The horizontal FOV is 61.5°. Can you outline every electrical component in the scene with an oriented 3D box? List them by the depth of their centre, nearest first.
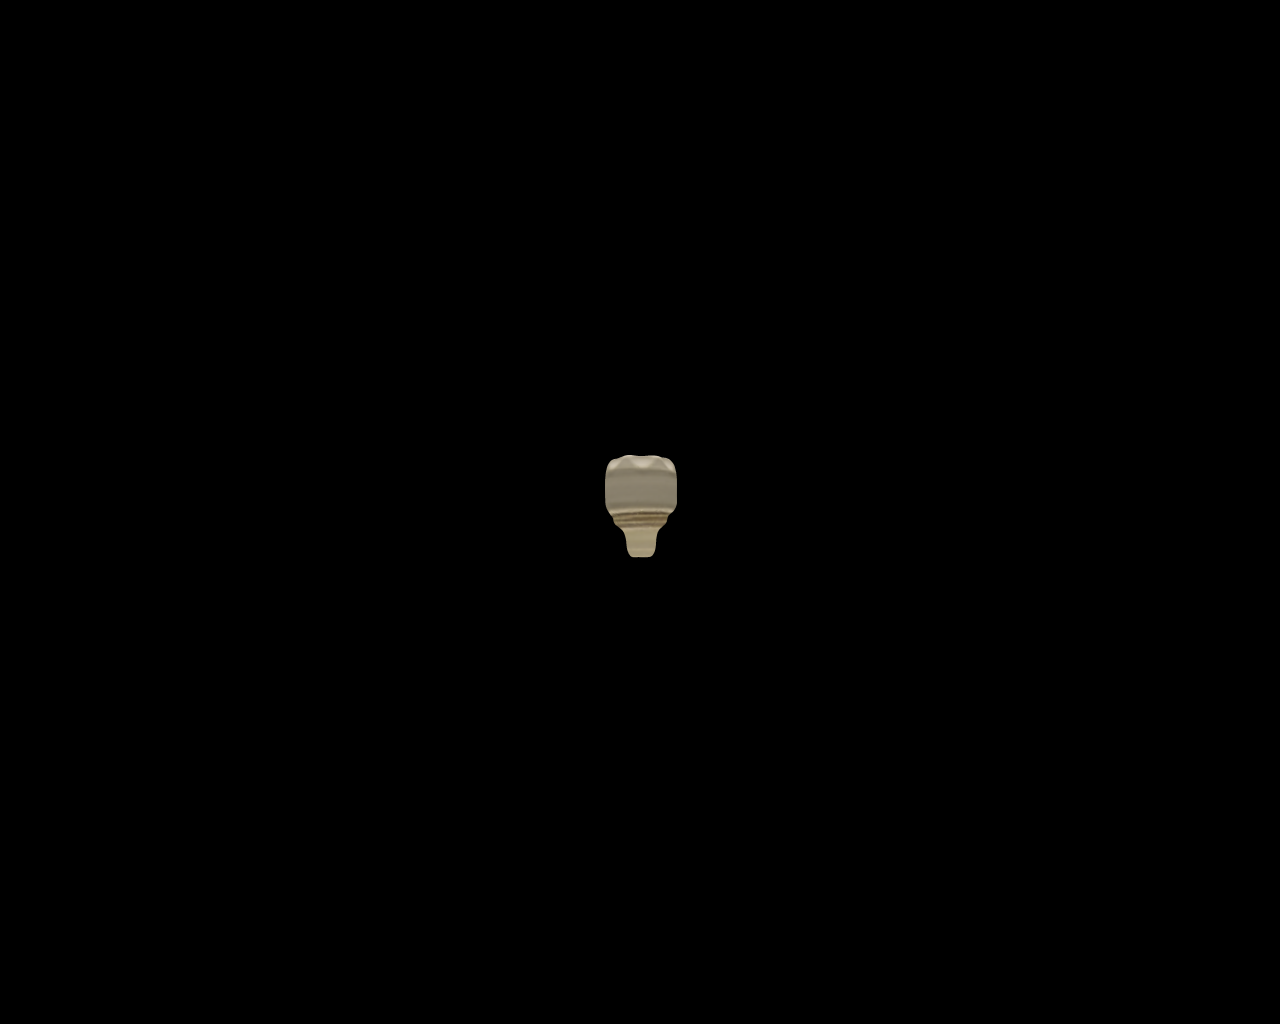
[{"bbox_3d":[0.001,-0.003,0.650,0.043,0.062,0.043,0,-4,0],"label":"electrical component"}]
